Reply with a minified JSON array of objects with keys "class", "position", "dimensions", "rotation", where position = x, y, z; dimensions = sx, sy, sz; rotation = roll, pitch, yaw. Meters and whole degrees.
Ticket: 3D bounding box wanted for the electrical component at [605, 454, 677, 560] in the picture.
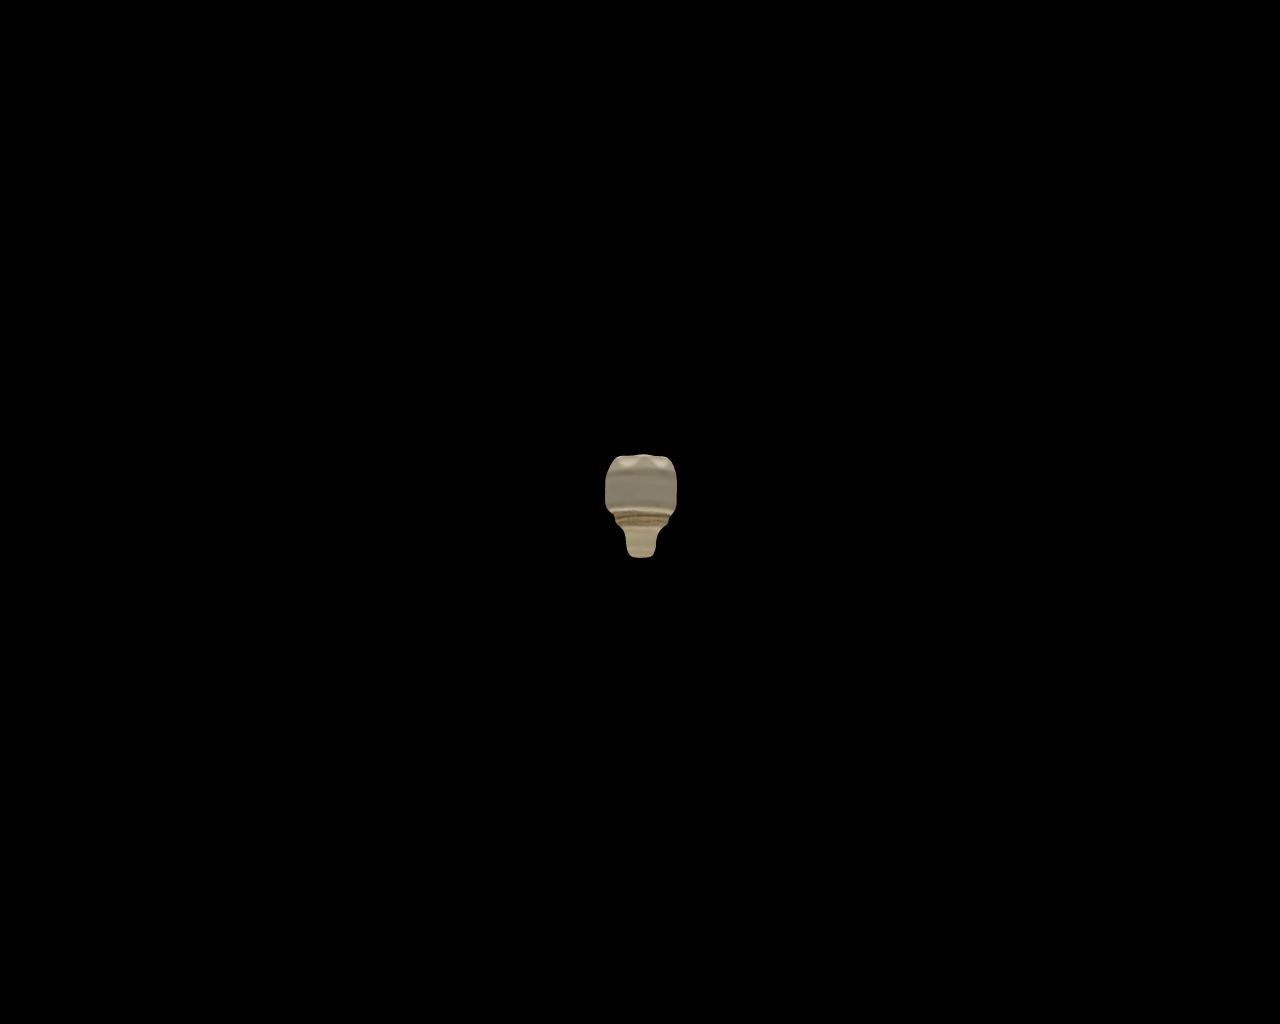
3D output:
[{"class":"electrical component","position":[0.001,-0.003,0.650],"dimensions":[0.043,0.062,0.043],"rotation":[0,-7,0]}]
